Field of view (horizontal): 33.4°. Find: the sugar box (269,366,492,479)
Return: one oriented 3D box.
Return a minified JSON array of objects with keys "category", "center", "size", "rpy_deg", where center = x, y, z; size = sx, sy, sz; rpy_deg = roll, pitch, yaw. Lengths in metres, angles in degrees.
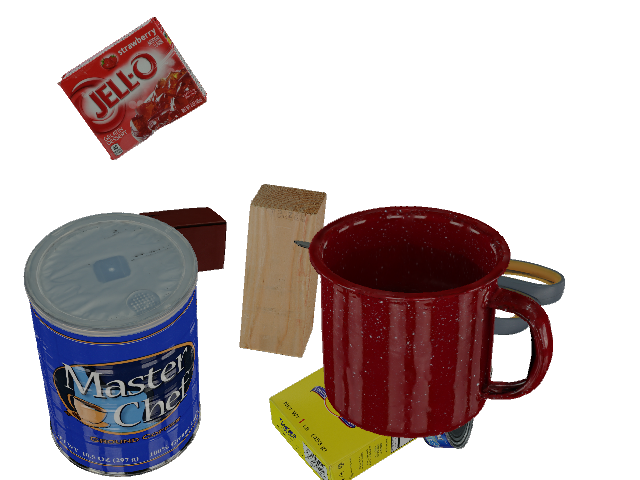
[{"category":"sugar box","center":[0.054,0.134,0.930],"size":[0.176,0.048,0.093],"rpy_deg":[-30,50,-21]}]

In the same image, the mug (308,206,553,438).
[{"category":"mug","center":[0.052,0.041,0.504],"size":[0.117,0.081,0.093],"rpy_deg":[11,29,24]}]

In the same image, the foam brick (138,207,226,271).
[{"category":"foam brick","center":[-0.140,0.000,1.073],"size":[0.078,0.051,0.053],"rpy_deg":[-6,21,-23]}]

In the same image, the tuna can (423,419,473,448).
[{"category":"tuna can","center":[0.140,0.188,1.190],"size":[0.034,0.086,0.086],"rpy_deg":[-4,-2,29]}]

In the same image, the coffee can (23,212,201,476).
[{"category":"coffee can","center":[-0.129,0.068,0.683],"size":[0.103,0.140,0.103],"rpy_deg":[2,42,-2]}]

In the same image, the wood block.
[{"category":"wood block","center":[-0.051,0.039,1.430],"size":[0.090,0.206,0.090],"rpy_deg":[8,23,6]}]

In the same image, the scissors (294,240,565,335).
[{"category":"scissors","center":[0.068,0.030,0.750],"size":[0.202,0.016,0.096],"rpy_deg":[5,28,12]}]

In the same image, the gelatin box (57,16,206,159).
[{"category":"gelatin box","center":[-0.143,-0.116,0.816],"size":[0.089,0.073,0.030],"rpy_deg":[-31,20,6]}]
